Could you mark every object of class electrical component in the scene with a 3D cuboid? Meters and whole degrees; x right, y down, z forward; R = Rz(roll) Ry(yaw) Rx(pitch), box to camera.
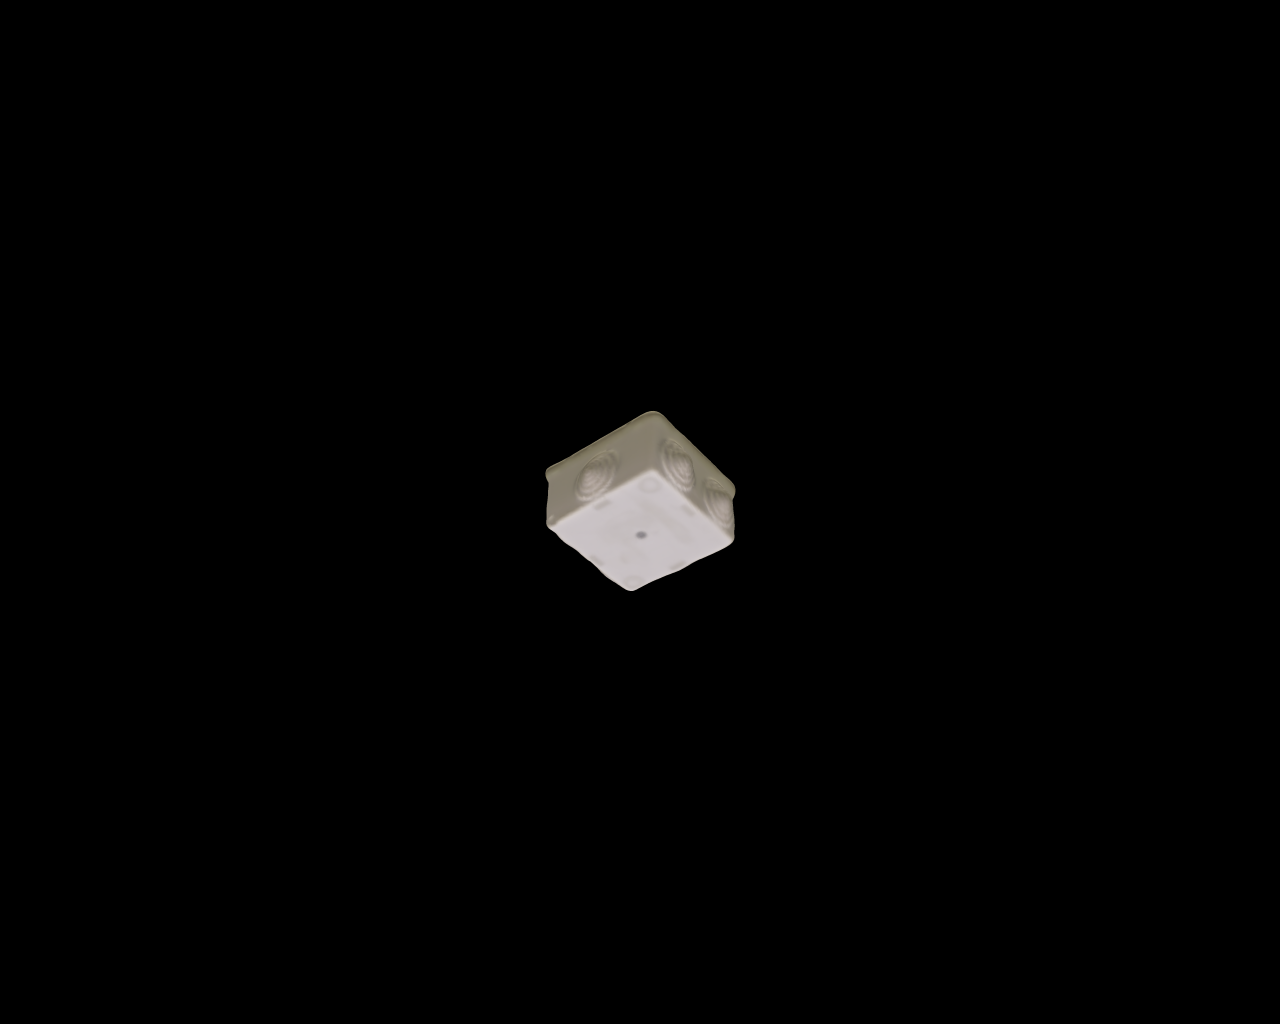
[{"bbox_3d":[0.001,-0.003,0.650,0.099,0.048,0.099,-27,-49,26],"label":"electrical component"}]
